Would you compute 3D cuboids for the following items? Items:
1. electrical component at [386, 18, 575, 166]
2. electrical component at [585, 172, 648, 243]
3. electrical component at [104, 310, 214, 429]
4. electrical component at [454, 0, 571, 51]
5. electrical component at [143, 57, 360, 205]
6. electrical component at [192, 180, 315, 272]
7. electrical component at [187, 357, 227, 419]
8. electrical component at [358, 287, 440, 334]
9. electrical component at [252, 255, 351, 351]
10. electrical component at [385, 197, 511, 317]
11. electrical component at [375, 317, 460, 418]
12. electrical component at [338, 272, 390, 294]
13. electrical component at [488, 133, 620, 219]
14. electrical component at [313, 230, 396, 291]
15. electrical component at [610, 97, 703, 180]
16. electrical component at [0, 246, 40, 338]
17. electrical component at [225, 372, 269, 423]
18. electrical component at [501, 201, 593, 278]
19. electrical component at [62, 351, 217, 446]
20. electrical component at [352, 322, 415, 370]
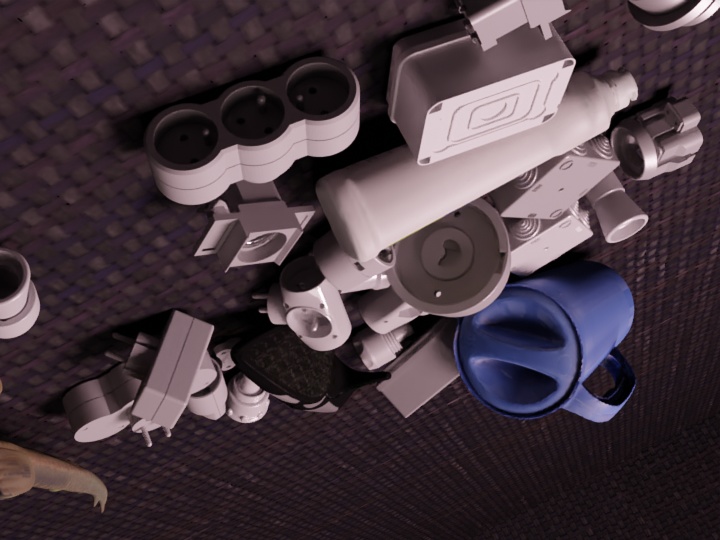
[{"bbox_3d":[0.079,-0.128,0.731,0.113,0.057,0.078,-20,156,-14],"label":"electrical component"},{"bbox_3d":[0.239,-0.064,1.025,0.044,0.065,0.044,-22,157,-10],"label":"electrical component"},{"bbox_3d":[-0.173,0.075,0.891,0.076,0.083,0.047,24,139,-11],"label":"electrical component"},{"bbox_3d":[0.091,-0.173,0.671,0.064,0.042,0.081,-27,157,10],"label":"electrical component"},{"bbox_3d":[-0.066,-0.080,0.688,0.138,0.052,0.073,-22,157,-11],"label":"electrical component"},{"bbox_3d":[-0.078,-0.038,0.750,0.081,0.063,0.042,-7,152,-37],"label":"electrical component"},{"bbox_3d":[-0.149,0.115,1.028,0.043,0.043,0.081,-22,157,-10],"label":"electrical component"},{"bbox_3d":[0.050,0.025,1.045,0.077,0.043,0.079,-38,155,26],"label":"electrical component"},{"bbox_3d":[-0.055,0.029,0.932,0.079,0.044,0.077,0,137,19],"label":"electrical component"},{"bbox_3d":[0.079,-0.010,0.925,0.108,0.108,0.060,-30,163,9],"label":"electrical component"},{"bbox_3d":[0.084,0.091,1.158,0.109,0.056,0.109,-45,176,37],"label":"electrical component"},{"bbox_3d":[0.000,0.000,0.946,0.046,0.040,0.040,-11,153,-20],"label":"electrical component"},{"bbox_3d":[0.161,-0.086,0.918,0.100,0.048,0.100,0,146,-46],"label":"electrical component"},{"bbox_3d":[-0.006,-0.015,0.890,0.047,0.055,0.055,-32,157,23],"label":"electrical component"},{"bbox_3d":[0.261,-0.114,0.955,0.057,0.058,0.078,-24,157,-13],"label":"electrical component"},{"bbox_3d":[-0.240,0.016,0.720,0.045,0.045,0.055,-19,156,-17],"label":"electrical component"},{"bbox_3d":[-0.112,0.120,1.078,0.048,0.048,0.062,-15,148,-26],"label":"electrical component"},{"bbox_3d":[0.167,-0.039,1.025,0.100,0.048,0.100,-33,157,17],"label":"electrical component"},{"bbox_3d":[-0.190,0.120,0.955,0.138,0.073,0.052,-27,157,2],"label":"electrical component"},{"bbox_3d":[0.026,0.073,1.124,0.062,0.043,0.043,-30,157,4],"label":"electrical component"}]
